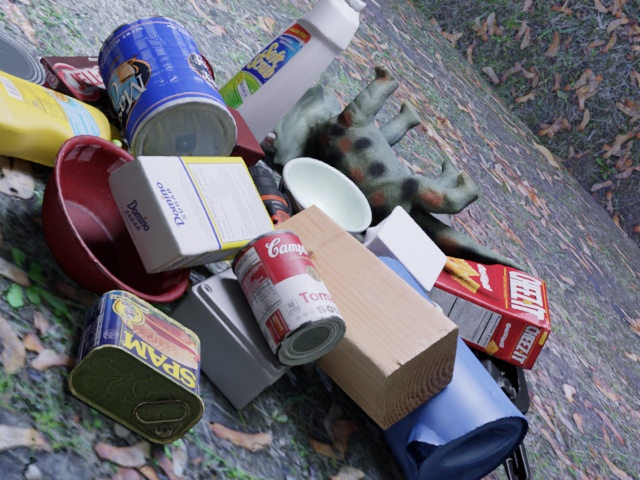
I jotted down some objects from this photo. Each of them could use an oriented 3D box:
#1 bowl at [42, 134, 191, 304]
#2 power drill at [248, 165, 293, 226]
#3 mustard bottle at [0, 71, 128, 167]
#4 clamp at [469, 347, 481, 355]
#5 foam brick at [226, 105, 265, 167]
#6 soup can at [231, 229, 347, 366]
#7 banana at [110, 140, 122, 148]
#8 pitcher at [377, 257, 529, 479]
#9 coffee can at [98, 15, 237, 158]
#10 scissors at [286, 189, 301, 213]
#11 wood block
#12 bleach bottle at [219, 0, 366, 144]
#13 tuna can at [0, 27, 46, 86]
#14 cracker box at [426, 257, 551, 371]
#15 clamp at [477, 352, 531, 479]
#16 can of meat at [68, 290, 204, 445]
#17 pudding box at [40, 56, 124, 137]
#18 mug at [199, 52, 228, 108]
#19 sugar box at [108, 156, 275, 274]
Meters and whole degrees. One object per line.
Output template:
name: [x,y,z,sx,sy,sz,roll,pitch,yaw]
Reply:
bowl: [-0.182,-0.007,0.905,0.162,0.055,0.162,46,27,-31]
power drill: [-0.102,-0.047,1.151,0.187,0.057,0.184,29,27,-37]
mustard bottle: [-0.249,-0.104,0.975,0.191,0.058,0.096,15,28,-53]
clamp: [0.194,0.133,1.405,0.120,0.039,0.171,53,21,12]
foam brick: [-0.114,-0.117,1.265,0.051,0.053,0.078,14,39,-54]
soup can: [-0.028,0.051,0.938,0.068,0.069,0.102,18,35,-51]
banana: [-0.148,-0.026,1.021,0.197,0.070,0.037,36,59,-38]
pitcher: [0.104,0.137,1.114,0.243,0.145,0.149,57,-12,34]
coffee can: [-0.151,-0.138,1.046,0.102,0.103,0.140,24,29,-45]
scissors: [-0.008,0.001,1.198,0.201,0.016,0.096,62,-4,-32]
wood block: [0.028,0.070,1.025,0.090,0.090,0.206,-31,53,-24]
bleach bottle: [-0.037,-0.220,1.316,0.068,0.251,0.102,31,26,-35]
tuna can: [-0.306,-0.166,1.016,0.086,0.034,0.086,38,22,-19]
cracker box: [0.186,0.067,1.378,0.213,0.072,0.164,23,22,1]
clamp: [0.212,0.184,1.308,0.164,0.036,0.209,51,27,-10]
can of meat: [-0.139,0.096,0.825,0.102,0.057,0.084,36,21,-23]
pudding box: [-0.236,-0.148,1.107,0.090,0.039,0.113,49,21,8]
mug: [-0.155,-0.156,1.201,0.117,0.093,0.081,25,32,-20]
sugar box: [-0.109,-0.025,0.947,0.176,0.048,0.093,-9,72,-63]
